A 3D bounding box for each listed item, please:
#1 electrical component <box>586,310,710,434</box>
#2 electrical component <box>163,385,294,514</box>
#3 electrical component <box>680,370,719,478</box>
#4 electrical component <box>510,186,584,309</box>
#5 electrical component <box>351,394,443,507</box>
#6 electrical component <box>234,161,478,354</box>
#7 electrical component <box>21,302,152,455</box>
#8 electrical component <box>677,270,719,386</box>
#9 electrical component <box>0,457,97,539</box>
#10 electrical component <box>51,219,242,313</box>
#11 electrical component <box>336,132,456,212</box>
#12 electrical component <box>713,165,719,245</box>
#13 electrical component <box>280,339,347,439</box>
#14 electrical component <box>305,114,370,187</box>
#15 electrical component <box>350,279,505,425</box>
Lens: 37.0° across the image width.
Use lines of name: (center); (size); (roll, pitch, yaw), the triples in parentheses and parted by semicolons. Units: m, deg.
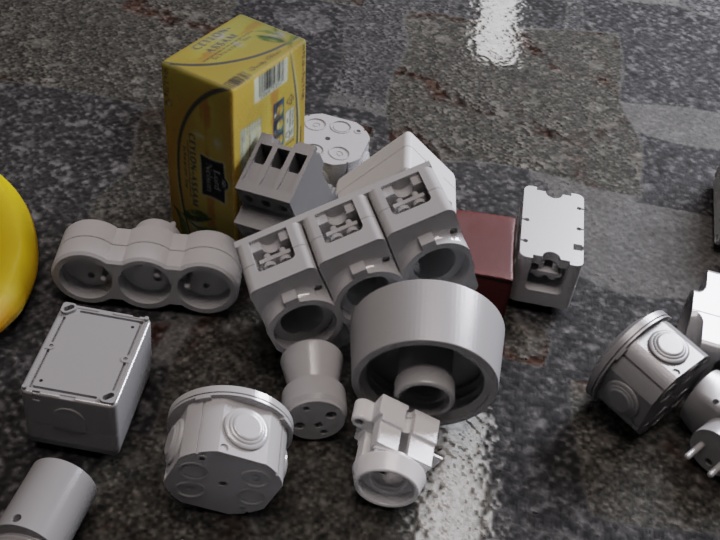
electrical component: (0.204, 0.072, 0.763); (0.080, 0.080, 0.051); (-27, 58, -32)
electrical component: (-0.083, 0.112, 0.674); (0.080, 0.080, 0.051); (5, 48, -3)
electrical component: (0.257, 0.117, 0.748); (0.079, 0.043, 0.077); (-28, 53, -33)
electrical component: (0.149, -0.016, 0.867); (0.050, 0.055, 0.089); (11, 43, 3)
electrical component: (0.021, 0.120, 0.703); (0.066, 0.048, 0.055); (27, 44, -13)
electrical component: (0.000, 0.000, 0.765); (0.150, 0.089, 0.061); (-23, 47, 1)
electrical component: (-0.178, 0.070, 0.718); (0.062, 0.061, 0.096); (10, 42, 2)
electrical component: (0.275, 0.048, 0.821); (0.056, 0.050, 0.089); (16, 43, 8)
electrical component: (-0.193, 0.156, 0.635); (0.043, 0.043, 0.081); (14, 43, 7)
electrical component: (-0.157, -0.014, 0.819); (0.138, 0.052, 0.073); (5, 42, -2)
electrical component: (0.023, -0.057, 0.869); (0.062, 0.096, 0.061); (40, 33, -28)
electrical component: (0.351, -0.071, 0.943); (0.057, 0.078, 0.113); (16, 43, 4)
electrical component: (-0.032, 0.082, 0.740); (0.045, 0.045, 0.055); (2, 43, -7)
electrical component: (-0.030, -0.093, 0.927); (0.080, 0.051, 0.080); (5, 42, -4)
electrical component: (0.044, 0.064, 0.729); (0.108, 0.108, 0.060); (7, 49, -1)
